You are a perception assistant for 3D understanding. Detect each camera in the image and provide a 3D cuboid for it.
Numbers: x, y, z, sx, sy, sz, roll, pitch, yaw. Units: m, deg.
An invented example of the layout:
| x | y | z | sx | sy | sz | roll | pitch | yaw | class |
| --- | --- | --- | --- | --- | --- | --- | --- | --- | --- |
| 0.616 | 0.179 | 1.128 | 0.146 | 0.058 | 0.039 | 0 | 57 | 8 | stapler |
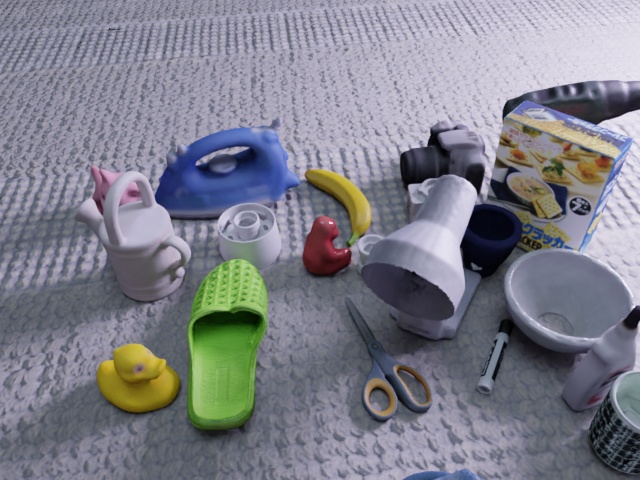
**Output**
| x | y | z | sx | sy | sz | roll | pitch | yaw | class |
| --- | --- | --- | --- | --- | --- | --- | --- | --- | --- |
| 0.210 | -0.150 | 1.005 | 0.137 | 0.101 | 0.143 | -7 | 45 | -4 | camera |

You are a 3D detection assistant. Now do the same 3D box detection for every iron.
| x | y | z | sx | sy | sz | roll | pitch | yaw | class |
| --- | --- | --- | --- | --- | --- | --- | --- | --- | --- |
| -0.170 | -0.124 | 0.963 | 0.258 | 0.141 | 0.118 | -14 | 46 | -12 | iron |

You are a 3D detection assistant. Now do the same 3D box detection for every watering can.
| x | y | z | sx | sy | sz | roll | pitch | yaw | class |
| --- | --- | --- | --- | --- | --- | --- | --- | --- | --- |
| -0.268 | -0.011 | 0.815 | 0.173 | 0.194 | 0.101 | -1 | 45 | 2 | watering can |

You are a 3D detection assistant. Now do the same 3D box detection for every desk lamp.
| x | y | z | sx | sy | sz | roll | pitch | yaw | class |
| --- | --- | --- | --- | --- | --- | --- | --- | --- | --- |
| 0.142 | 0.034 | 0.741 | 0.117 | 0.214 | 0.203 | 20 | 49 | 21 | desk lamp |

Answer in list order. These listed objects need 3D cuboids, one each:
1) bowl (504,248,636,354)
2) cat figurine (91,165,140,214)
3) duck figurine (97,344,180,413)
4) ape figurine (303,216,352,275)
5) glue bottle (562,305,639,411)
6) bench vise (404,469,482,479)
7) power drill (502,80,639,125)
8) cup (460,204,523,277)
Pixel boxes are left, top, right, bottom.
| x | y | z | sx | sy | sz | roll | pitch | yaw | class |
| --- | --- | --- | --- | --- | --- | --- | --- | --- | --- |
| 0.327 | 0.093 | 0.774 | 0.167 | 0.075 | 0.167 | -1 | 45 | 1 | bowl |
| -0.338 | -0.079 | 0.941 | 0.067 | 0.118 | 0.127 | -35 | 53 | -28 | cat figurine |
| -0.233 | 0.163 | 0.716 | 0.104 | 0.086 | 0.077 | 7 | 45 | 9 | duck figurine |
| 0.008 | 0.003 | 0.864 | 0.076 | 0.092 | 0.077 | -19 | 47 | -16 | ape figurine |
| 0.338 | 0.133 | 0.664 | 0.078 | 0.173 | 0.037 | -21 | 48 | -18 | glue bottle |
| 0.135 | 0.247 | 0.523 | 0.208 | 0.220 | 0.121 | -25 | 49 | -21 | bench vise |
| 0.409 | -0.167 | 0.939 | 0.229 | 0.209 | 0.075 | 1 | 45 | 3 | power drill |
| 0.232 | 0.011 | 0.846 | 0.118 | 0.095 | 0.091 | -11 | 45 | -9 | cup |
